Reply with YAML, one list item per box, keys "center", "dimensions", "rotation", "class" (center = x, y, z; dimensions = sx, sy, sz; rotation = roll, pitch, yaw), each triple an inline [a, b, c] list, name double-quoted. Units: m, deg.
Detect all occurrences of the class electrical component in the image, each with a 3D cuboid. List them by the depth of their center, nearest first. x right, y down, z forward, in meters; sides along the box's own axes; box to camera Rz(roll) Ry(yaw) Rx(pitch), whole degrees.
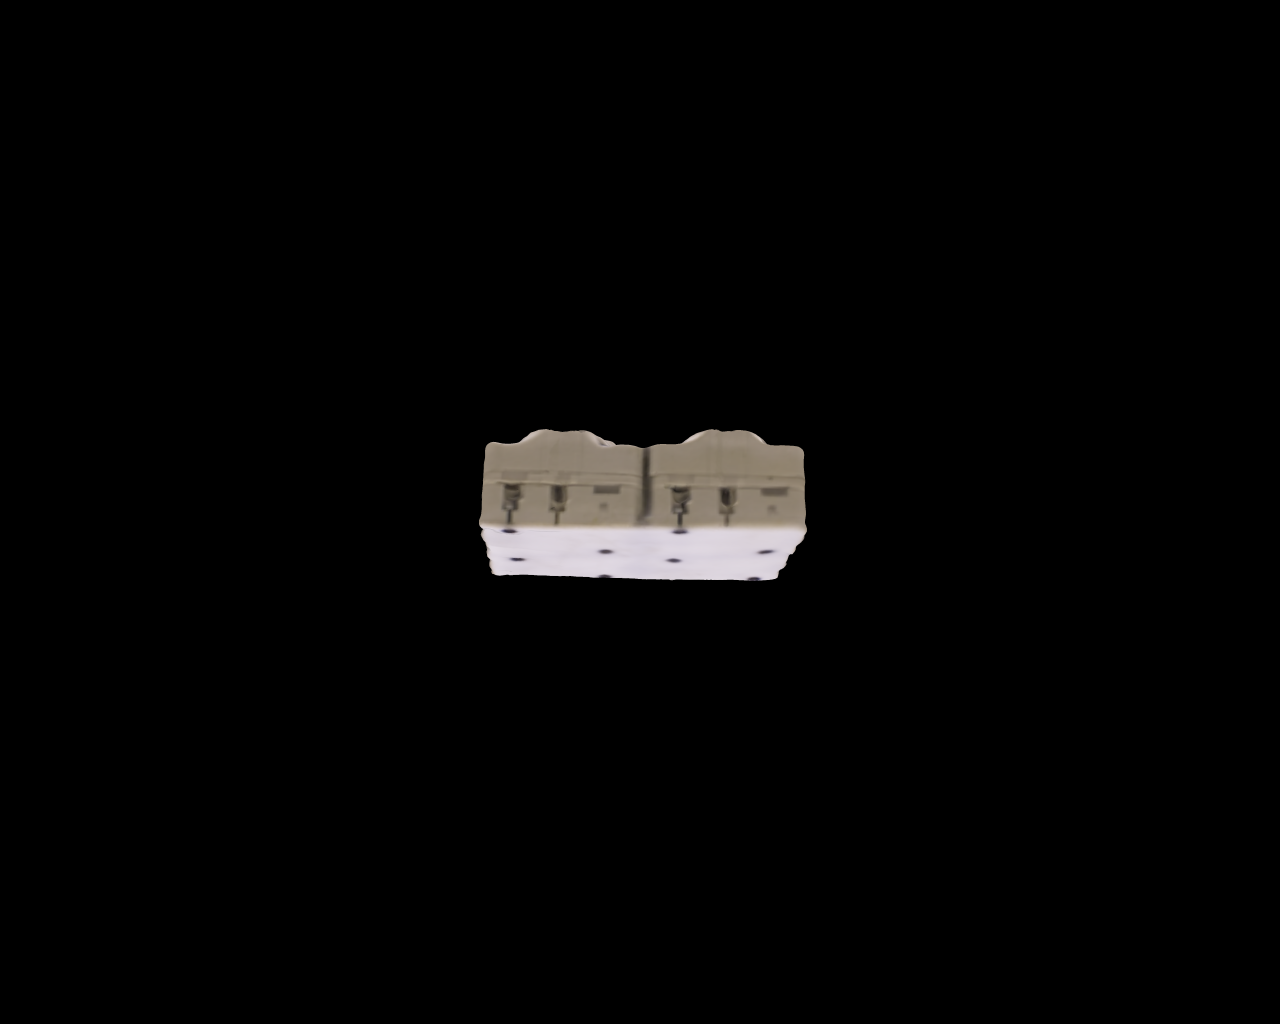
- center: [0.001, -0.003, 0.650]
  dimensions: [0.186, 0.060, 0.105]
  rotation: [1, -19, -2]
  class: "electrical component"
